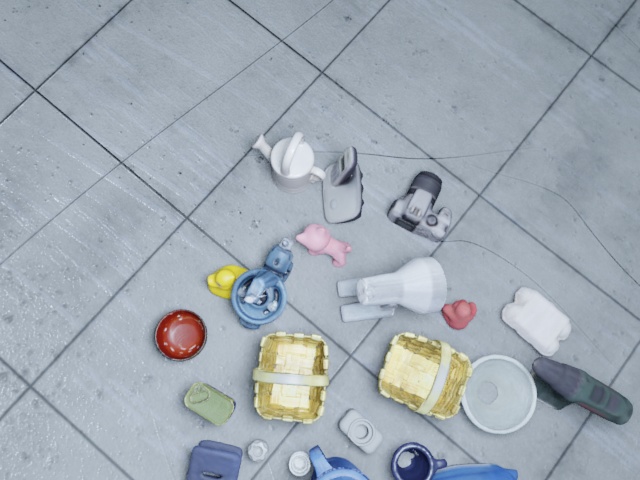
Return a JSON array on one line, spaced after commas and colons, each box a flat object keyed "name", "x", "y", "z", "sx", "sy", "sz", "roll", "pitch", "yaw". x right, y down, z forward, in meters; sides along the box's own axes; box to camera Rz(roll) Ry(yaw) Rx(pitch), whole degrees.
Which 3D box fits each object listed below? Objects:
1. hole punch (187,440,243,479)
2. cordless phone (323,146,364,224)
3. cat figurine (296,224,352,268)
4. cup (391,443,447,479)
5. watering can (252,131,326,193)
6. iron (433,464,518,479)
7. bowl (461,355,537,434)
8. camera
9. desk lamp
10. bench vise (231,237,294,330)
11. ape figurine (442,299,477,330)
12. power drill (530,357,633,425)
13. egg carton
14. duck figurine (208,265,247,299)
[{"name": "hole punch", "x": -0.217, "y": 0.479, "z": 1.191, "sx": 0.108, "sy": 0.091, "sz": 0.101, "roll": 11, "pitch": 77, "yaw": 0}, {"name": "cordless phone", "x": 0.057, "y": -0.123, "z": 1.290, "sx": 0.094, "sy": 0.185, "sz": 0.147, "roll": -5, "pitch": 77, "yaw": -3}, {"name": "cat figurine", "x": 0.012, "y": 0.005, "z": 1.294, "sx": 0.127, "sy": 0.118, "sz": 0.067, "roll": 22, "pitch": 77, "yaw": 3}, {"name": "cup", "x": 0.202, "y": 0.470, "z": 1.210, "sx": 0.118, "sy": 0.095, "sz": 0.092, "roll": -4, "pitch": 77, "yaw": -3}, {"name": "watering can", "x": -0.070, "y": -0.182, "z": 1.293, "sx": 0.173, "sy": 0.194, "sz": 0.101, "roll": 4, "pitch": 77, "yaw": -1}, {"name": "iron", "x": 0.297, "y": 0.534, "z": 1.177, "sx": 0.258, "sy": 0.141, "sz": 0.118, "roll": -2, "pitch": 77, "yaw": -3}, {"name": "bowl", "x": 0.382, "y": 0.337, "z": 1.259, "sx": 0.167, "sy": 0.075, "sz": 0.167, "roll": 1, "pitch": 77, "yaw": -2}, {"name": "camera", "x": 0.248, "y": -0.085, "z": 1.334, "sx": 0.143, "sy": 0.101, "sz": 0.137, "roll": 26, "pitch": 78, "yaw": 3}, {"name": "desk lamp", "x": 0.149, "y": 0.113, "z": 1.227, "sx": 0.203, "sy": 0.213, "sz": 0.118, "roll": -8, "pitch": 78, "yaw": -4}, {"name": "bench vise", "x": -0.125, "y": 0.082, "z": 1.218, "sx": 0.121, "sy": 0.220, "sz": 0.207, "roll": 8, "pitch": 77, "yaw": 0}, {"name": "ape figurine", "x": 0.316, "y": 0.162, "z": 1.286, "sx": 0.078, "sy": 0.092, "sz": 0.076, "roll": 16, "pitch": 77, "yaw": 1}, {"name": "power drill", "x": 0.517, "y": 0.312, "z": 1.202, "sx": 0.229, "sy": 0.208, "sz": 0.076, "roll": 25, "pitch": 77, "yaw": 3}, {"name": "egg carton", "x": 0.491, "y": 0.184, "z": 1.301, "sx": 0.150, "sy": 0.069, "sz": 0.107, "roll": 41, "pitch": 79, "yaw": 6}, {"name": "duck figurine", "x": -0.202, "y": 0.089, "z": 1.281, "sx": 0.104, "sy": 0.086, "sz": 0.077, "roll": -5, "pitch": 78, "yaw": -4}]
